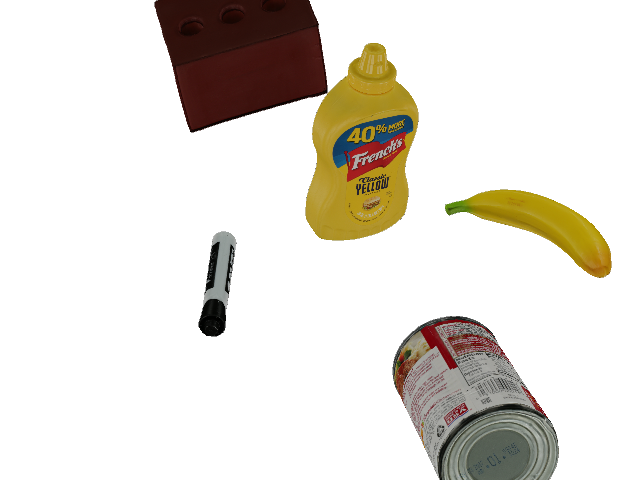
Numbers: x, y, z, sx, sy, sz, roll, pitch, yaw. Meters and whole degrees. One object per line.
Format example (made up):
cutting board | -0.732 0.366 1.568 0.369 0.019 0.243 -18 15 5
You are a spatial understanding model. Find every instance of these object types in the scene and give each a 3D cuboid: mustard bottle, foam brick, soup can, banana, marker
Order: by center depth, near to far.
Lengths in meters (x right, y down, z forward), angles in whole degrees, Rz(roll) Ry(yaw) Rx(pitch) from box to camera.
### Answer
foam brick | -0.041 -0.101 0.560 0.078 0.053 0.051 -17 -34 -3
soup can | 0.086 0.095 0.602 0.068 0.068 0.102 0 23 -11
marker | -0.075 0.031 0.783 0.020 0.020 0.121 0 30 0
mustard bottle | 0.039 -0.090 0.948 0.096 0.192 0.058 -14 45 -19
banana | 0.213 -0.012 1.029 0.069 0.037 0.198 -38 38 -23
